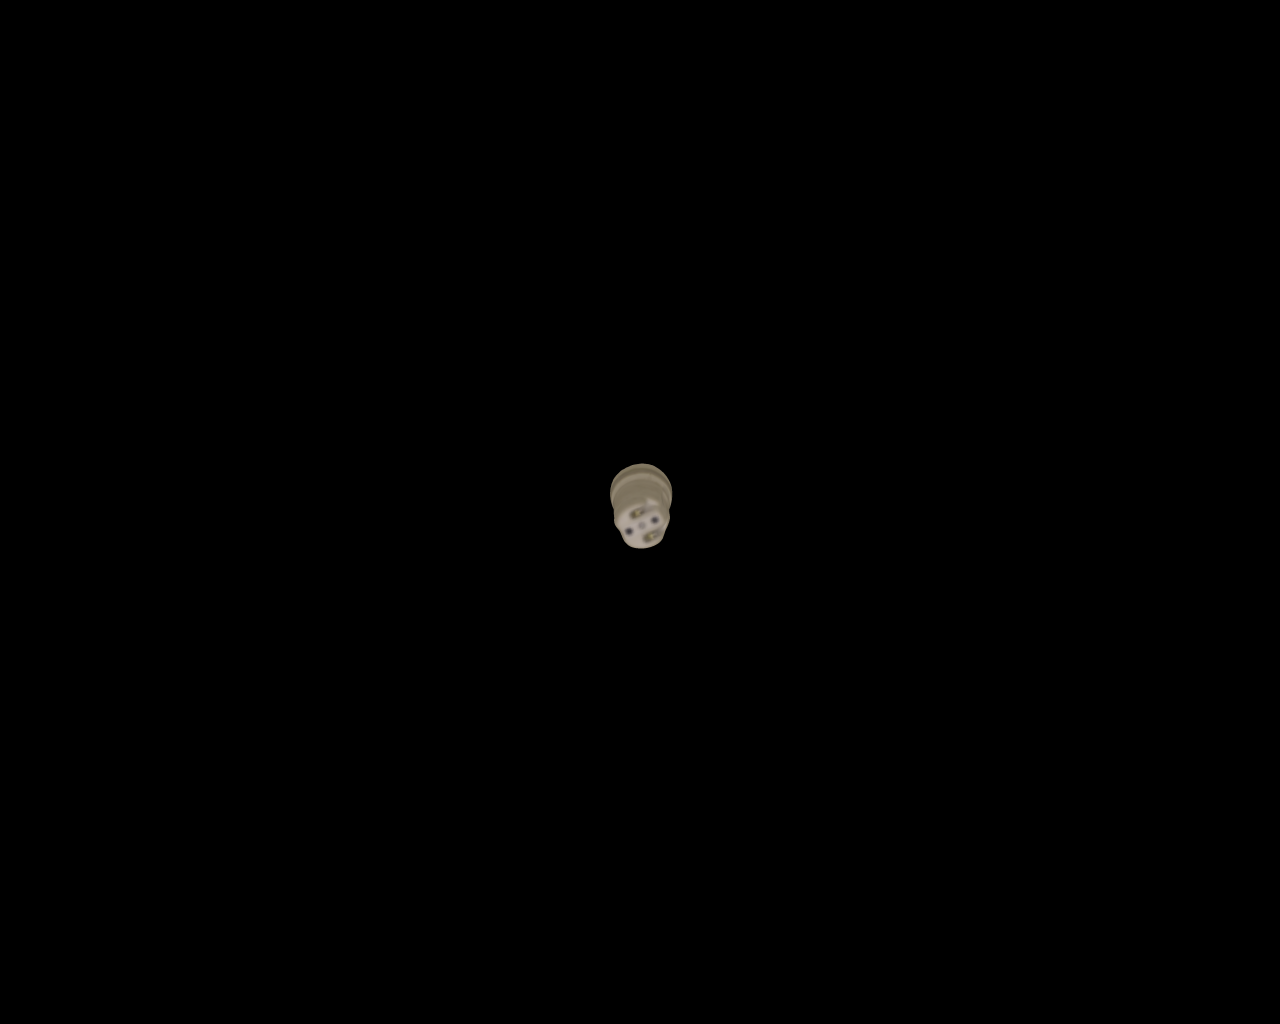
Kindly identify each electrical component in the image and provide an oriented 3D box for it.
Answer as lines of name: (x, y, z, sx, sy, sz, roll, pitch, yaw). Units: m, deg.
electrical component: (0.001, -0.003, 0.650, 0.040, 0.040, 0.046, 0, 30, 0)
